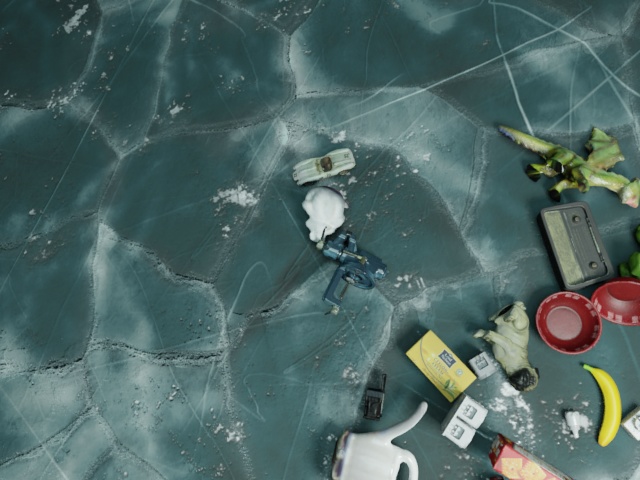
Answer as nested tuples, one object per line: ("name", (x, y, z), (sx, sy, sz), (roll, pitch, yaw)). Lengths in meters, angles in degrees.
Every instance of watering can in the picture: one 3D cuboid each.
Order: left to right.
("watering can", (0.149, 0.555, 1.333), (0.225, 0.104, 0.346), (14, 95, 14))

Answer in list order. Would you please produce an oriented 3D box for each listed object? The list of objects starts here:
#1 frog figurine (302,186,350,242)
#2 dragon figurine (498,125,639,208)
("frog figurine", (0.005, -0.078, 1.545), (0.137, 0.121, 0.162), (31, 72, -2))
("dragon figurine", (0.727, -0.239, 1.460), (0.244, 0.119, 0.417), (-27, 63, -14))
